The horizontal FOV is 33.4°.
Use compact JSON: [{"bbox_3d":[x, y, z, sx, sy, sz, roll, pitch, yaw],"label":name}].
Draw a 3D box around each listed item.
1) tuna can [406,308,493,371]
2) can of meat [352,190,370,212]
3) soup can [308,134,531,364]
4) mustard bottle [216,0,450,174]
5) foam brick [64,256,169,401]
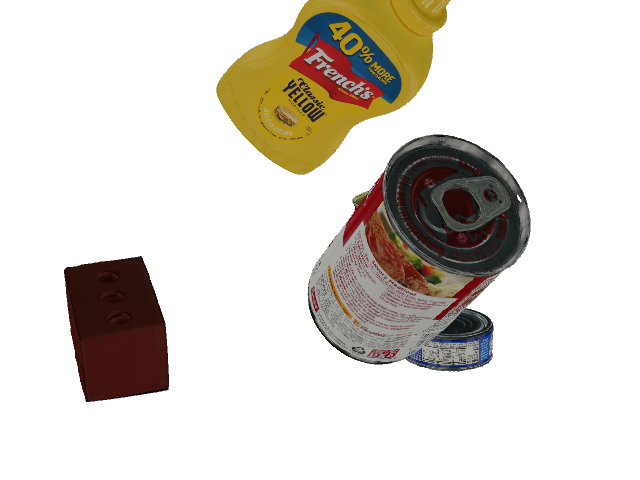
[{"bbox_3d":[0.118,0.090,0.997,0.086,0.034,0.086,0,16,0],"label":"tuna can"},{"bbox_3d":[0.083,0.001,1.183,0.102,0.084,0.057,18,26,28],"label":"can of meat"},{"bbox_3d":[0.041,0.008,0.486,0.068,0.068,0.102,0,-28,-22],"label":"soup can"},{"bbox_3d":[0.019,-0.124,0.731,0.192,0.096,0.058,-32,18,40],"label":"mustard bottle"},{"bbox_3d":[-0.129,0.055,0.670,0.053,0.051,0.078,-8,35,-18],"label":"foam brick"}]
